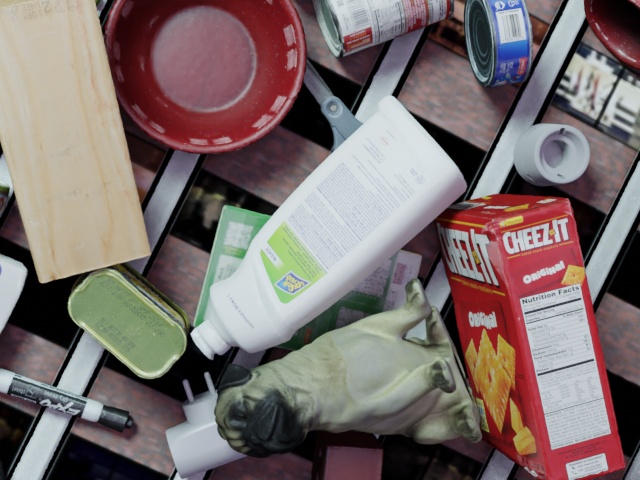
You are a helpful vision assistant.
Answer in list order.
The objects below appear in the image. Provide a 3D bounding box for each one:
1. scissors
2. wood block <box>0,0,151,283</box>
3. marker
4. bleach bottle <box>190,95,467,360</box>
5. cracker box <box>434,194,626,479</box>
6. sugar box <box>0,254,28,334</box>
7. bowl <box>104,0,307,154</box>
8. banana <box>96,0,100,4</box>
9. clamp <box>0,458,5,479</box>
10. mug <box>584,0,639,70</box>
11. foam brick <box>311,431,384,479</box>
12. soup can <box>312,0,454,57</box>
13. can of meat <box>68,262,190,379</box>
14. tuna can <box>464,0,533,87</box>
[{"bbox_3d":[0.004,-0.092,0.909,0.201,0.016,0.096,38,88,-9],"label":"scissors"},{"bbox_3d":[-0.198,-0.086,0.808,0.090,0.091,0.206,-15,115,-15],"label":"wood block"},{"bbox_3d":[-0.214,0.135,0.892,0.121,0.020,0.020,20,91,-9],"label":"marker"},{"bbox_3d":[-0.006,0.001,0.870,0.251,0.068,0.103,-40,67,3],"label":"bleach bottle"},{"bbox_3d":[0.162,0.074,0.868,0.072,0.164,0.214,-14,96,-9],"label":"cracker box"},{"bbox_3d":[-0.328,0.029,0.832,0.176,0.048,0.093,26,90,-24],"label":"sugar box"},{"bbox_3d":[-0.094,-0.150,0.871,0.162,0.055,0.162,-1,94,-8],"label":"bowl"},{"bbox_3d":[-0.274,-0.166,0.853,0.197,0.037,0.069,-36,98,-4],"label":"banana"},{"bbox_3d":[-0.299,0.230,0.876,0.120,0.039,0.171,27,90,-10],"label":"clamp"},{"bbox_3d":[0.292,-0.196,0.913,0.081,0.093,0.117,-44,129,-8],"label":"mug"},{"bbox_3d":[0.021,0.207,0.913,0.051,0.053,0.078,6,93,-9],"label":"foam brick"},{"bbox_3d":[0.051,-0.199,0.882,0.102,0.068,0.068,-21,97,-6],"label":"soup can"},{"bbox_3d":[-0.154,0.062,0.862,0.102,0.084,0.057,41,87,-9],"label":"can of meat"},{"bbox_3d":[0.147,-0.171,0.889,0.033,0.086,0.086,-10,95,-6],"label":"tuna can"}]
